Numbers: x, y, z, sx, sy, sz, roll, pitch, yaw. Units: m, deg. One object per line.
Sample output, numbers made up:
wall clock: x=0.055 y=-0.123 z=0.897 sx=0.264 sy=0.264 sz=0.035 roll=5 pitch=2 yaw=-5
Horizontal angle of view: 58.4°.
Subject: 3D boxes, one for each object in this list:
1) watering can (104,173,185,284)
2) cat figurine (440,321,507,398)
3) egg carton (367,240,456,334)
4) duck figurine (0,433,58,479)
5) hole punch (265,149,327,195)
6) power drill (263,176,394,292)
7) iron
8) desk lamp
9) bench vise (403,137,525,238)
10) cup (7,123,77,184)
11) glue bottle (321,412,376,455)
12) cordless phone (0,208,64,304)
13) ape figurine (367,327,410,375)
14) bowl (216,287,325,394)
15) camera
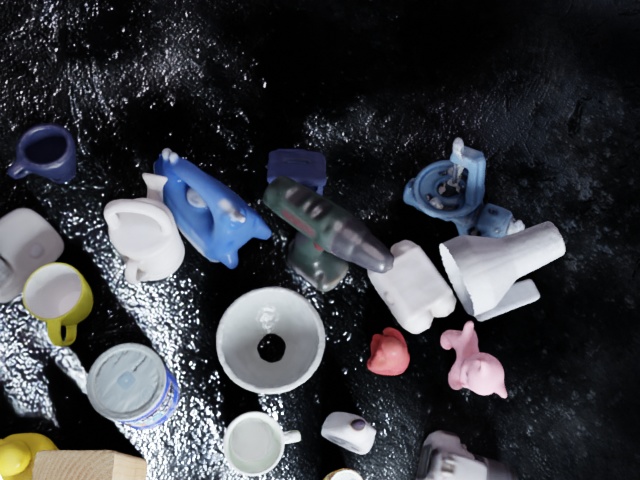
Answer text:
watering can: x=-0.276 y=-0.022 z=0.895 sx=0.101 sy=0.194 sz=0.173 roll=-12 pitch=68 yaw=-10
cat figurine: x=0.244 y=0.190 z=0.897 sx=0.067 sy=0.118 sz=0.128 roll=-6 pitch=67 yaw=-8
egg carton: x=0.151 y=0.078 z=0.963 sx=0.107 sy=0.069 sz=0.150 roll=-30 pitch=73 yaw=-17
duck figurine: x=-0.416 y=0.308 z=0.798 sx=0.104 sy=0.086 sz=0.077 roll=25 pitch=67 yaw=6
hole punch: x=-0.044 y=-0.121 z=1.017 sx=0.108 sy=0.091 sz=0.101 roll=2 pitch=67 yaw=-5
power drill: x=0.008 y=0.003 z=0.904 sx=0.229 sy=0.208 sz=0.076 roll=38 pitch=69 yaw=11
iron: x=-0.202 y=-0.079 z=0.956 sx=0.258 sy=0.141 sz=0.119 roll=42 pitch=69 yaw=12
desk lamp: x=0.279 y=0.048 z=0.909 sx=0.203 sy=0.213 sz=0.118 roll=-18 pitch=69 yaw=-13
bench vise: x=0.256 y=-0.086 z=0.961 sx=0.207 sy=0.220 sz=0.121 roll=14 pitch=66 yaw=1
cup: x=-0.465 y=-0.129 z=0.977 sx=0.091 sy=0.095 sz=0.118 roll=41 pitch=69 yaw=12
glue bottle: x=0.046 y=0.270 z=0.812 sx=0.078 sy=0.173 sz=0.037 roll=25 pitch=67 yaw=6
cordless phone: x=-0.488 y=0.004 z=0.867 sx=0.094 sy=0.185 sz=0.148 roll=35 pitch=68 yaw=10
ape figurine: x=0.109 y=0.176 z=0.904 sx=0.078 sy=0.092 sz=0.076 roll=-39 pitch=75 yaw=-19
bowl: x=-0.077 y=0.163 z=0.900 sx=0.167 sy=0.075 sz=0.167 roll=2 pitch=67 yaw=-5
camera: x=0.214 y=0.362 z=0.829 sx=0.137 sy=0.101 sz=0.143 roll=15 pitch=66 yaw=1
